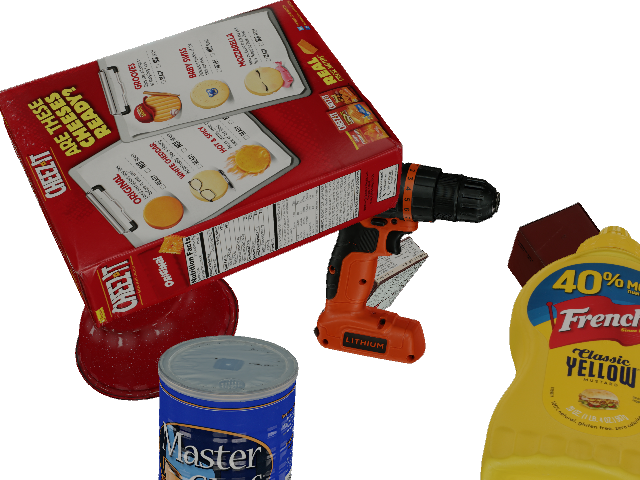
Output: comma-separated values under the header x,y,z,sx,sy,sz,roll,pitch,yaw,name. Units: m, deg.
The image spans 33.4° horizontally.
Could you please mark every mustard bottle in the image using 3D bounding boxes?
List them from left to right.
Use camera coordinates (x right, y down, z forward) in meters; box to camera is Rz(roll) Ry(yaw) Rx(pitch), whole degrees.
x,y,z,sx,sy,sz,roll,pitch,yaw,name
0.144,0.059,0.549,0.096,0.058,0.191,8,42,14,mustard bottle

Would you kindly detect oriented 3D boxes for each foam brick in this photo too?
x,y,z,sx,sy,sz,roll,pitch,yaw,name
0.174,0.024,0.741,0.051,0.078,0.053,-21,-30,-14,foam brick

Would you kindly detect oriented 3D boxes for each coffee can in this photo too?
x,y,z,sx,sy,sz,roll,pitch,yaw,name
-0.071,0.155,0.801,0.103,0.140,0.103,3,18,-1,coffee can

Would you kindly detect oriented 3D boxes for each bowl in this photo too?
x,y,z,sx,sy,sz,roll,pitch,yaw,name
-0.160,0.067,0.984,0.162,0.162,0.055,0,-43,19,bowl

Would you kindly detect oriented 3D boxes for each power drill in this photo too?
x,y,z,sx,sy,sz,roll,pitch,yaw,name
0.068,0.017,0.996,0.185,0.188,0.057,9,20,17,power drill

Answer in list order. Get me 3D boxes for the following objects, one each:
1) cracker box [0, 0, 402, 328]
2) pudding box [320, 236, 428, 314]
x,y,z,sx,sy,sz,roll,pitch,yaw,name
-0.078,-0.057,0.693,0.213,0.164,0.072,-22,-35,-15,cracker box
0.062,0.050,1.213,0.039,0.090,0.113,44,36,15,pudding box
